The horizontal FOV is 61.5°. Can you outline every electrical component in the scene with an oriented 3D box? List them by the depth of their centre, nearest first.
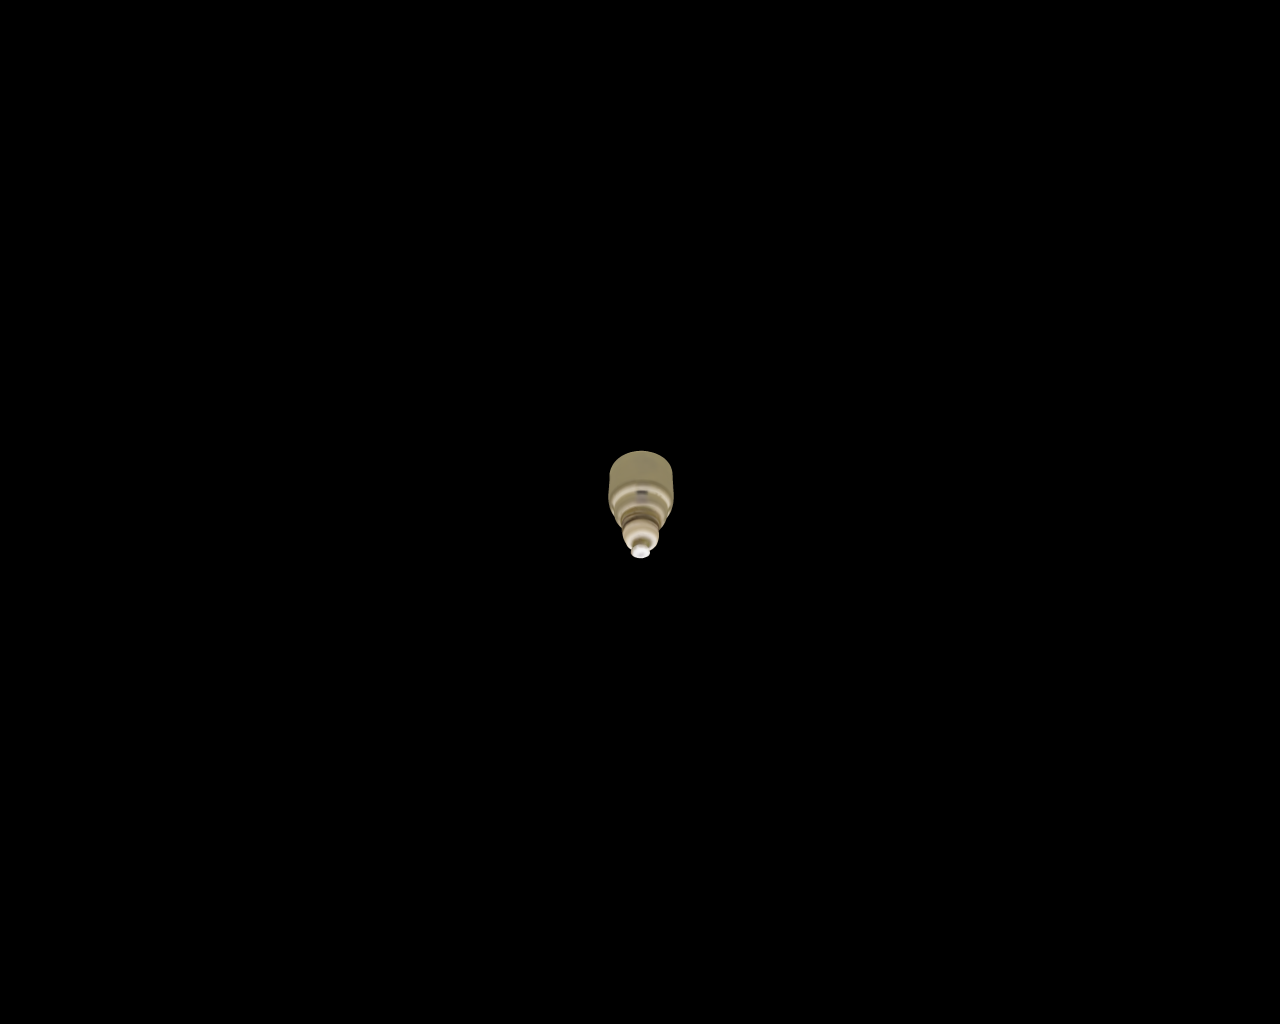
[{"bbox_3d":[0.001,-0.003,0.650,0.040,0.078,0.040,0,-44,0],"label":"electrical component"}]
